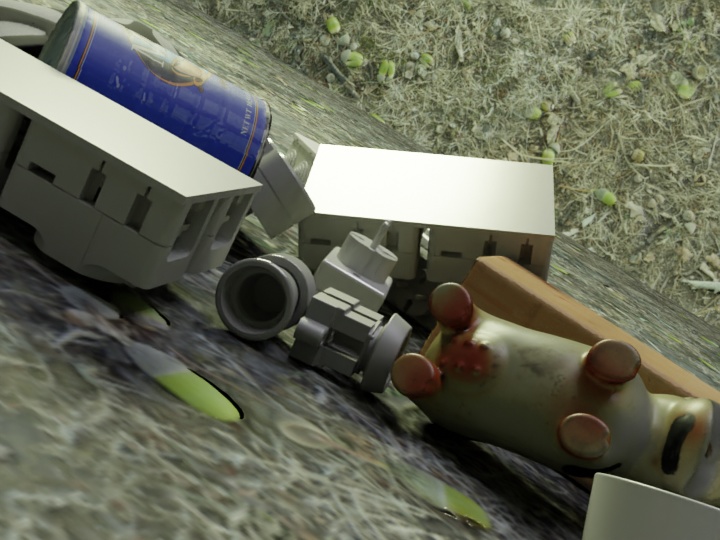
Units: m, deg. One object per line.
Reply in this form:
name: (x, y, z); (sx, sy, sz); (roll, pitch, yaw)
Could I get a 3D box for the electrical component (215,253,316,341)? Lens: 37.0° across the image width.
electrical component: (-0.051, 0.014, 0.603); (0.045, 0.045, 0.055); (32, 10, 8)

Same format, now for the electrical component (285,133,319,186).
electrical component: (-0.033, -0.095, 1.137); (0.100, 0.048, 0.099); (24, 12, -29)

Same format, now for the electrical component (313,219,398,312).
electrical component: (0.000, 0.000, 0.717); (0.047, 0.076, 0.065); (30, 11, 0)

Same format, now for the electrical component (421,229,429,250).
electrical component: (0.105, 0.023, 0.949); (0.109, 0.056, 0.108); (23, 13, -34)

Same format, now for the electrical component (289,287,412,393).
electrical component: (-0.004, 0.040, 0.613); (0.055, 0.048, 0.066); (24, 10, 8)

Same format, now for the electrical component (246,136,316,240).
electrical component: (-0.086, -0.059, 0.786); (0.052, 0.074, 0.138); (59, -3, -26)

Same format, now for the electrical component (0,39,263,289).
electrical component: (-0.161, -0.060, 0.571); (0.186, 0.060, 0.105); (29, 14, 9)

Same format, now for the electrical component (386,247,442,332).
electrical component: (0.051, 0.018, 0.851); (0.083, 0.047, 0.076); (35, 12, 24)

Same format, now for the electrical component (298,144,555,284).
electrical component: (0.052, -0.038, 0.831); (0.186, 0.060, 0.105); (6, 34, 5)

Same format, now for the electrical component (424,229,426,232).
electrical component: (0.036, -0.035, 1.027); (0.078, 0.058, 0.057); (24, 10, -32)

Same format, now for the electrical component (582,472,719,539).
electrical component: (0.154, 0.141, 0.502); (0.108, 0.060, 0.108); (19, -9, 3)
